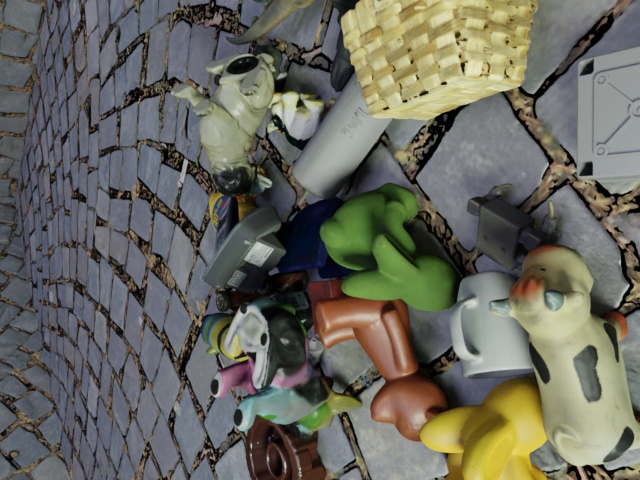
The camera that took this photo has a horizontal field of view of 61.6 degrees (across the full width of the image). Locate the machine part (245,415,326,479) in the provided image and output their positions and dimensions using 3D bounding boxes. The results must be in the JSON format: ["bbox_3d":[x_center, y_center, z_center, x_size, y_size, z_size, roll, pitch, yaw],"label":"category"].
[{"bbox_3d":[-0.062,0.367,0.903,0.179,0.056,0.179,4,95,53],"label":"machine part"}]

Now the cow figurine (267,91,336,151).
[{"bbox_3d":[-0.031,-0.181,0.836,0.168,0.068,0.098,29,122,49],"label":"cow figurine"}]

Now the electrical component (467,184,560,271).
[{"bbox_3d":[0.204,-0.013,0.567,0.102,0.045,0.078,37,148,47],"label":"electrical component"}]

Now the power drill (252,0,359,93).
[{"bbox_3d":[0.015,-0.295,0.658,0.232,0.207,0.086,-53,43,33],"label":"power drill"}]

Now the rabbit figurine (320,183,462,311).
[{"bbox_3d":[0.094,0.017,0.639,0.170,0.159,0.121,39,112,26],"label":"rabbit figurine"}]

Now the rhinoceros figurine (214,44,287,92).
[{"bbox_3d":[-0.120,-0.254,0.916,0.073,0.112,0.190,61,149,7],"label":"rhinoceros figurine"}]

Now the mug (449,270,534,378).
[{"bbox_3d":[0.174,0.087,0.563,0.081,0.109,0.107,-36,51,52],"label":"mug"}]

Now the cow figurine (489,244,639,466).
[{"bbox_3d":[0.221,0.100,0.481,0.085,0.127,0.195,-16,81,48],"label":"cow figurine"}]

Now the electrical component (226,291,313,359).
[{"bbox_3d":[-0.073,0.131,0.859,0.134,0.115,0.058,-48,60,41],"label":"electrical component"}]

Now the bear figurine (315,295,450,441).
[{"bbox_3d":[0.078,0.165,0.669,0.120,0.132,0.196,88,169,-68],"label":"bear figurine"}]

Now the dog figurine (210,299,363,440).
[{"bbox_3d":[-0.029,0.184,0.738,0.109,0.219,0.191,23,94,47],"label":"dog figurine"}]

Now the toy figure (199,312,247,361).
[{"bbox_3d":[-0.171,0.181,1.004,0.180,0.089,0.082,9,106,49],"label":"toy figure"}]

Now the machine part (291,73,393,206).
[{"bbox_3d":[0.035,-0.140,0.724,0.243,0.079,0.079,-52,52,27],"label":"machine part"}]

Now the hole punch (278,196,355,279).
[{"bbox_3d":[-0.002,-0.002,0.789,0.142,0.092,0.115,-15,76,54],"label":"hole punch"}]

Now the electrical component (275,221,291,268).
[{"bbox_3d":[-0.081,0.019,0.897,0.119,0.075,0.048,-57,49,31],"label":"electrical component"}]

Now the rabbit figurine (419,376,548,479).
[{"bbox_3d":[0.176,0.215,0.544,0.122,0.162,0.173,28,95,61],"label":"rabbit figurine"}]

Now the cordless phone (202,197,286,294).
[{"bbox_3d":[-0.121,-0.023,0.840,0.146,0.088,0.184,-52,32,34],"label":"cordless phone"}]

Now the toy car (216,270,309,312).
[{"bbox_3d":[-0.099,0.090,0.912,0.202,0.089,0.053,-23,74,48],"label":"toy car"}]

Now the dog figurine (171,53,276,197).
[{"bbox_3d":[-0.119,-0.175,0.842,0.121,0.172,0.190,55,171,41],"label":"dog figurine"}]

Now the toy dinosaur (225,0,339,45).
[{"bbox_3d":[-0.002,-0.412,0.766,0.471,0.105,0.198,-37,55,36],"label":"toy dinosaur"}]
